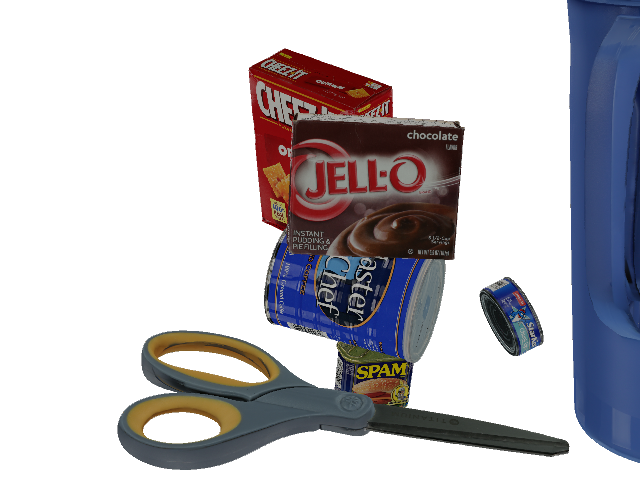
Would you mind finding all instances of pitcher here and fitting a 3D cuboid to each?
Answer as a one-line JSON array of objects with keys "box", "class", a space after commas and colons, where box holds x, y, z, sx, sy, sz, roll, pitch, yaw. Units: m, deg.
[{"box": [0.182, -0.008, 0.537, 0.149, 0.243, 0.145, -4, 18, -6], "class": "pitcher"}]

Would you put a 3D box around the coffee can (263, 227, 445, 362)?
[{"box": [0.033, 0.045, 0.979, 0.140, 0.103, 0.102, 14, 4, 18], "class": "coffee can"}]

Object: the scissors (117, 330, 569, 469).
[{"box": [-0.001, 0.085, 0.470, 0.202, 0.016, 0.096, 16, 34, 22], "class": "scissors"}]

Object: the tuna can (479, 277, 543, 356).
[{"box": [0.214, 0.086, 1.201, 0.033, 0.086, 0.086, -26, 3, -7], "class": "tuna can"}]

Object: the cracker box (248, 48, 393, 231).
[{"box": [0.001, -0.094, 1.232, 0.164, 0.214, 0.072, 26, 45, 34], "class": "cracker box"}]

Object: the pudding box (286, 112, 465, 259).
[{"box": [0.035, -0.036, 0.706, 0.113, 0.090, 0.039, 2, 17, -2], "class": "pudding box"}]

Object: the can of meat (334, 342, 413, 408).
[{"box": [0.069, 0.175, 1.377, 0.102, 0.084, 0.057, -3, 24, -18], "class": "can of meat"}]
